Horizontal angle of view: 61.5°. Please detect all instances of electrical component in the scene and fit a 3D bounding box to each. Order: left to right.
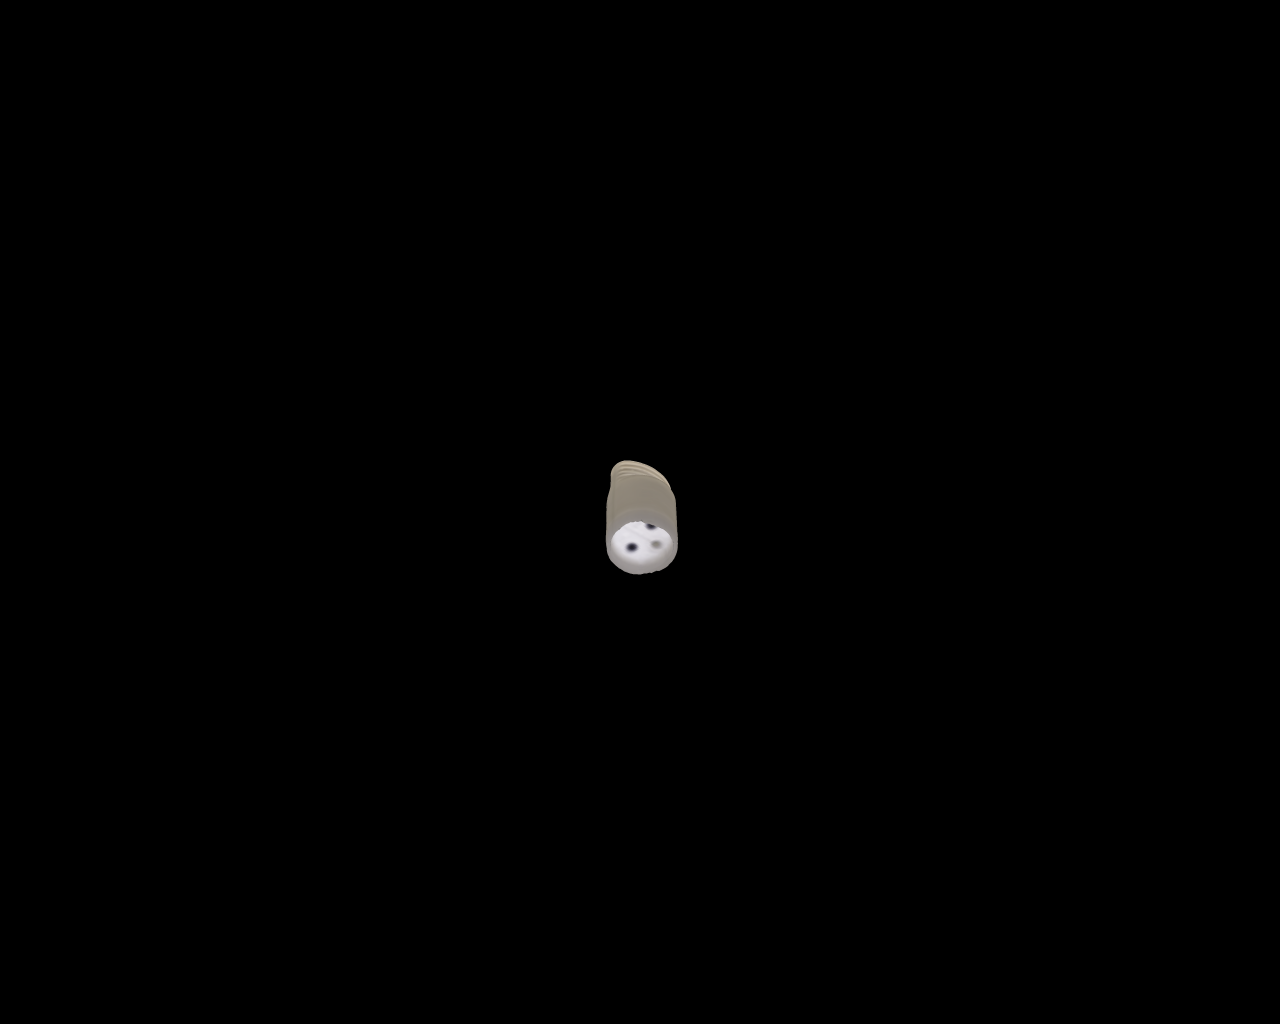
[{"bbox_3d":[0.001,-0.003,0.650,0.043,0.043,0.081,0,38,0],"label":"electrical component"}]
